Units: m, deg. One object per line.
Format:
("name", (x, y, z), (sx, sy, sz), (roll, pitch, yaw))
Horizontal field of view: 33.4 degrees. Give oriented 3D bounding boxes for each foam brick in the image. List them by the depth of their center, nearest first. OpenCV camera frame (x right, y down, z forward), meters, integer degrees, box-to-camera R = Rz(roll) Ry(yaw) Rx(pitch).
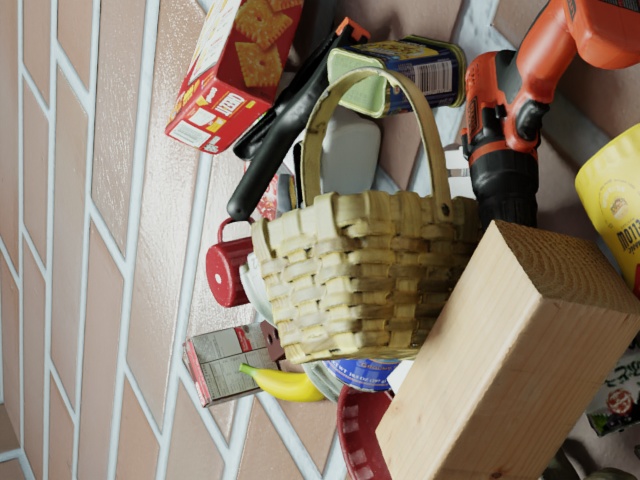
("foam brick", (-0.031, 0.107, 1.274), (0.078, 0.051, 0.053), (-45, 61, 59))

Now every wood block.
("wood block", (0.129, 0.099, 0.762), (0.090, 0.090, 0.206), (-111, 39, -52))

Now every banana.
("banana", (-0.028, 0.174, 1.288), (0.198, 0.069, 0.037), (-11, 60, 58))

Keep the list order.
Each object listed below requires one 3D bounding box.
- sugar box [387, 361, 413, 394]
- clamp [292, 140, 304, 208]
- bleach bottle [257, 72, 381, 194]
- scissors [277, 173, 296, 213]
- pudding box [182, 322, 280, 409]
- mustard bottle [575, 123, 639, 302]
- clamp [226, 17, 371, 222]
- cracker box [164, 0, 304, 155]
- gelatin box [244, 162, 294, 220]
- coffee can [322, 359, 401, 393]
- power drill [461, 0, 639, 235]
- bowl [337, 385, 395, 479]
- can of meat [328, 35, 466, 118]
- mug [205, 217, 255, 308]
("sugar box", (0.138, 0.101, 0.906), (0.176, 0.048, 0.093), (-53, 52, 35))
("clamp", (-0.007, 0.001, 1.028), (0.120, 0.039, 0.171), (-89, -6, -64))
("bleach bottle", (-0.026, -0.137, 1.155), (0.251, 0.068, 0.103), (50, 141, 46))
("scissors", (-0.029, -0.026, 1.143), (0.201, 0.016, 0.096), (37, -130, -85))
("pudding box", (-0.113, 0.160, 1.386), (0.039, 0.113, 0.090), (-40, 65, 56))
("mustard bottle", (0.242, 0.021, 0.711), (0.192, 0.058, 0.096), (68, 153, 17))
("clamp", (-0.028, -0.127, 1.042), (0.210, 0.036, 0.164), (-53, 18, 13))
("cracker box", (-0.076, -0.211, 1.103), (0.164, 0.072, 0.213), (-30, 39, 61))
("gelatin box", (-0.062, -0.069, 1.284), (0.089, 0.030, 0.073), (51, 142, 41))
("coffee can", (0.060, 0.064, 1.027), (0.103, 0.102, 0.140), (56, 146, 36))
("power drill", (0.161, -0.103, 0.761), (0.188, 0.057, 0.184), (125, 151, -51))
("bowl", (0.080, 0.212, 1.102), (0.162, 0.055, 0.162), (34, 130, 53))
("can of meat", (0.066, -0.146, 0.949), (0.102, 0.083, 0.057), (30, 127, 55))
("mug", (-0.094, 0.026, 1.328), (0.093, 0.081, 0.117), (-16, 86, 63))
